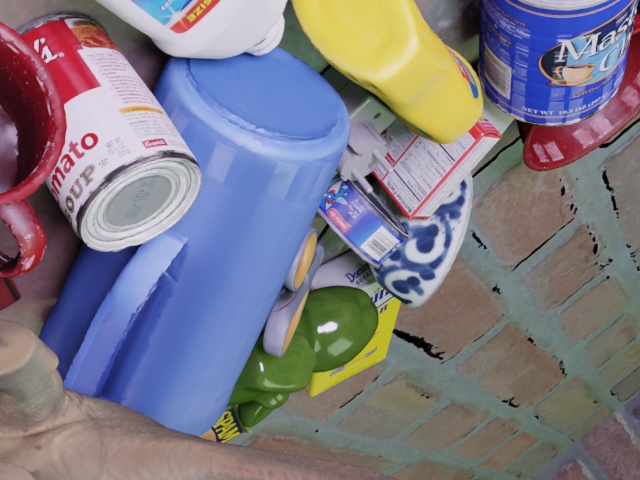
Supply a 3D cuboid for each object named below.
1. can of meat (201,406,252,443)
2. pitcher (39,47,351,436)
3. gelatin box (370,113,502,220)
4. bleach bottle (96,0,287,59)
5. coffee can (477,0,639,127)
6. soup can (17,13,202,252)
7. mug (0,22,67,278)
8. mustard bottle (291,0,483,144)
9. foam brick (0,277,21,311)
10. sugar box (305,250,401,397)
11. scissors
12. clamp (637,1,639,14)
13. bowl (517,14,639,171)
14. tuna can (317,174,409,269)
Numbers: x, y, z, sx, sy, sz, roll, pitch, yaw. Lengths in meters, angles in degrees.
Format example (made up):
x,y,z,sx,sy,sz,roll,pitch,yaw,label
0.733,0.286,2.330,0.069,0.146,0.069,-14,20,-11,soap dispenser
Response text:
x,y,z,sx,sy,sz,roll,pitch,yaw,label
-0.114,0.156,0.942,0.084,0.057,0.102,-29,154,-10,can of meat
-0.080,0.008,0.634,0.144,0.149,0.243,4,133,-30,pitcher
0.077,-0.069,0.775,0.030,0.073,0.089,-3,139,-50,gelatin box
-0.069,-0.146,0.467,0.102,0.068,0.250,-39,157,8,bleach bottle
0.154,-0.153,0.695,0.102,0.103,0.140,-34,155,-7,coffee can
-0.111,-0.053,0.525,0.068,0.102,0.068,-29,155,-16,soup can
-0.162,-0.033,0.467,0.093,0.117,0.082,-43,-172,-39,mug
0.054,-0.106,0.654,0.058,0.096,0.191,-43,155,10,mustard bottle
-0.197,0.003,0.541,0.051,0.078,0.053,-30,152,-13,foam brick
0.026,0.074,0.994,0.093,0.048,0.176,-26,155,-21,sugar box
-0.005,0.001,0.757,0.201,0.016,0.096,-68,170,-52,scissors
0.326,-0.237,0.852,0.164,0.036,0.210,-18,151,-36,clamp
0.215,-0.131,0.869,0.162,0.055,0.162,-29,154,-16,bowl
0.025,-0.022,0.777,0.034,0.086,0.086,-43,155,8,tuna can
